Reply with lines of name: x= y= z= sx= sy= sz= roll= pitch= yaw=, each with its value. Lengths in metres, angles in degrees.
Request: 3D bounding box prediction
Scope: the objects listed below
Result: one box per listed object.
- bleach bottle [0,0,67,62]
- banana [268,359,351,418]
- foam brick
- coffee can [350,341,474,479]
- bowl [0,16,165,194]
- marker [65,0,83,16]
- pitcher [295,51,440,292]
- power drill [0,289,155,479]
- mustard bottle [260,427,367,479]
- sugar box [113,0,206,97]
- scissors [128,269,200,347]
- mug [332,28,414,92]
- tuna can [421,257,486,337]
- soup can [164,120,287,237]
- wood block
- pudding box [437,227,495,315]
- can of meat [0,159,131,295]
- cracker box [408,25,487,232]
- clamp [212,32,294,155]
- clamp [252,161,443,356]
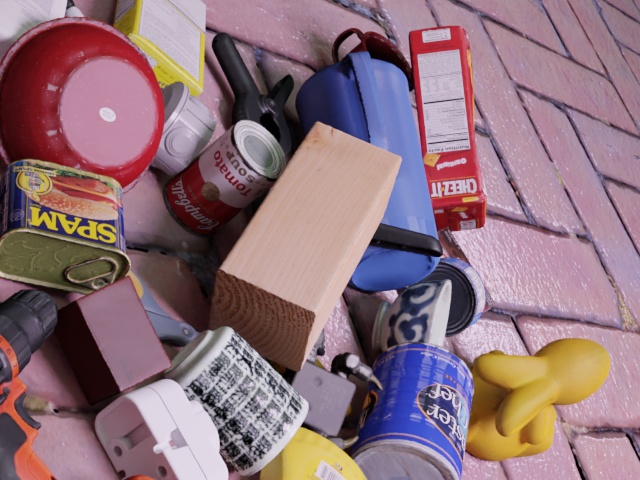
bleach bottle: x=-0.270 y=-0.231 z=0.975 sx=0.102 sy=0.068 sz=0.250 roll=34 pitch=34 yaw=-24
banana: x=-0.035 y=0.081 z=0.988 sx=0.069 sy=0.037 sz=0.198 roll=-13 pitch=69 yaw=-53
foam brick: x=-0.159 y=0.076 z=0.803 sx=0.052 sy=0.051 sz=0.078 roll=-25 pitch=89 yaw=-42
coffee can: x=0.085 y=0.177 z=0.985 sx=0.102 sy=0.103 sz=0.140 roll=43 pitch=33 yaw=-15
bowl: x=-0.186 y=-0.105 z=0.883 sx=0.161 sy=0.055 sz=0.162 roll=-5 pitch=98 yaw=-38
marker: x=-0.225 y=-0.196 z=1.037 sx=0.121 sy=0.020 sz=0.020 roll=55 pitch=32 yaw=5
pitcher: x=0.055 y=-0.076 z=1.164 sx=0.149 sy=0.145 sz=0.243 roll=23 pitch=45 yaw=-43
power drill: x=-0.190 y=0.136 z=0.723 sx=0.187 sy=0.057 sz=0.184 roll=46 pitch=36 yaw=-5
mustard bottle: x=-0.021 y=0.239 z=0.831 sx=0.096 sy=0.058 sz=0.191 roll=44 pitch=33 yaw=-11
sugar box: x=-0.164 y=-0.214 z=1.093 sx=0.093 sy=0.048 sz=0.176 roll=39 pitch=26 yaw=-30
scissors: x=-0.128 y=0.063 z=0.909 sx=0.201 sy=0.016 sz=0.096 roll=11 pitch=51 yaw=-47
mug: x=0.053 y=-0.212 z=1.347 sx=0.093 sy=0.082 sz=0.117 roll=-14 pitch=70 yaw=-56
tuna can: x=0.140 y=0.063 z=1.184 sx=0.086 sy=0.086 sz=0.033 roll=58 pitch=31 yaw=9
soup can: x=-0.088 y=-0.057 z=0.997 sx=0.068 sy=0.102 sz=0.068 roll=33 pitch=37 yaw=-30
wood block: x=-0.011 y=0.002 z=0.949 sx=0.091 sy=0.090 sz=0.205 roll=23 pitch=49 yaw=8
pudding box: x=0.148 y=0.047 z=1.252 sx=0.113 sy=0.039 sz=0.089 roll=57 pitch=33 yaw=9
can of meat: x=-0.202 y=-0.011 z=0.836 sx=0.102 sy=0.058 sz=0.084 roll=14 pitch=43 yaw=-27
cracker box: x=0.156 y=-0.128 z=1.278 sx=0.164 sy=0.072 sz=0.214 roll=44 pitch=40 yaw=-77
clamp: x=-0.073 y=-0.149 z=1.164 sx=0.120 sy=0.039 sz=0.171 roll=29 pitch=39 yaw=-31
clamp: x=-0.007 y=0.001 z=1.058 sx=0.210 sy=0.164 sz=0.036 roll=41 pitch=-10 yaw=17
